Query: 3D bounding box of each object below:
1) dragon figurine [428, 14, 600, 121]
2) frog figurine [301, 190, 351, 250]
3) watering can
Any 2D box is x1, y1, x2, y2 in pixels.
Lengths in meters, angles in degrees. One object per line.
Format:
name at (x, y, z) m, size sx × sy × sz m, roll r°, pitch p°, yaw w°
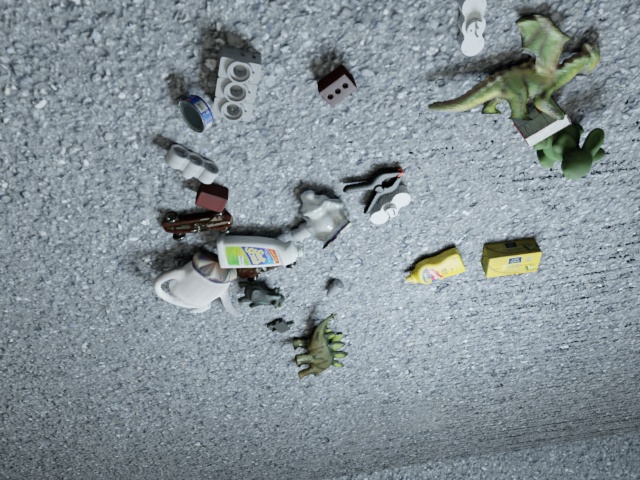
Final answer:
dragon figurine at (0.470, -0.403, 1.209) m, size 0.410 × 0.124 × 0.238 m, roll 0°, pitch 116°, yaw -9°
frog figurine at (0.004, -0.074, 1.468) m, size 0.159 × 0.125 × 0.135 m, roll 48°, pitch 130°, yaw 1°
watering can at (-0.344, 0.148, 1.624) m, size 0.345 × 0.106 × 0.221 m, roll 23°, pitch 125°, yaw -39°
